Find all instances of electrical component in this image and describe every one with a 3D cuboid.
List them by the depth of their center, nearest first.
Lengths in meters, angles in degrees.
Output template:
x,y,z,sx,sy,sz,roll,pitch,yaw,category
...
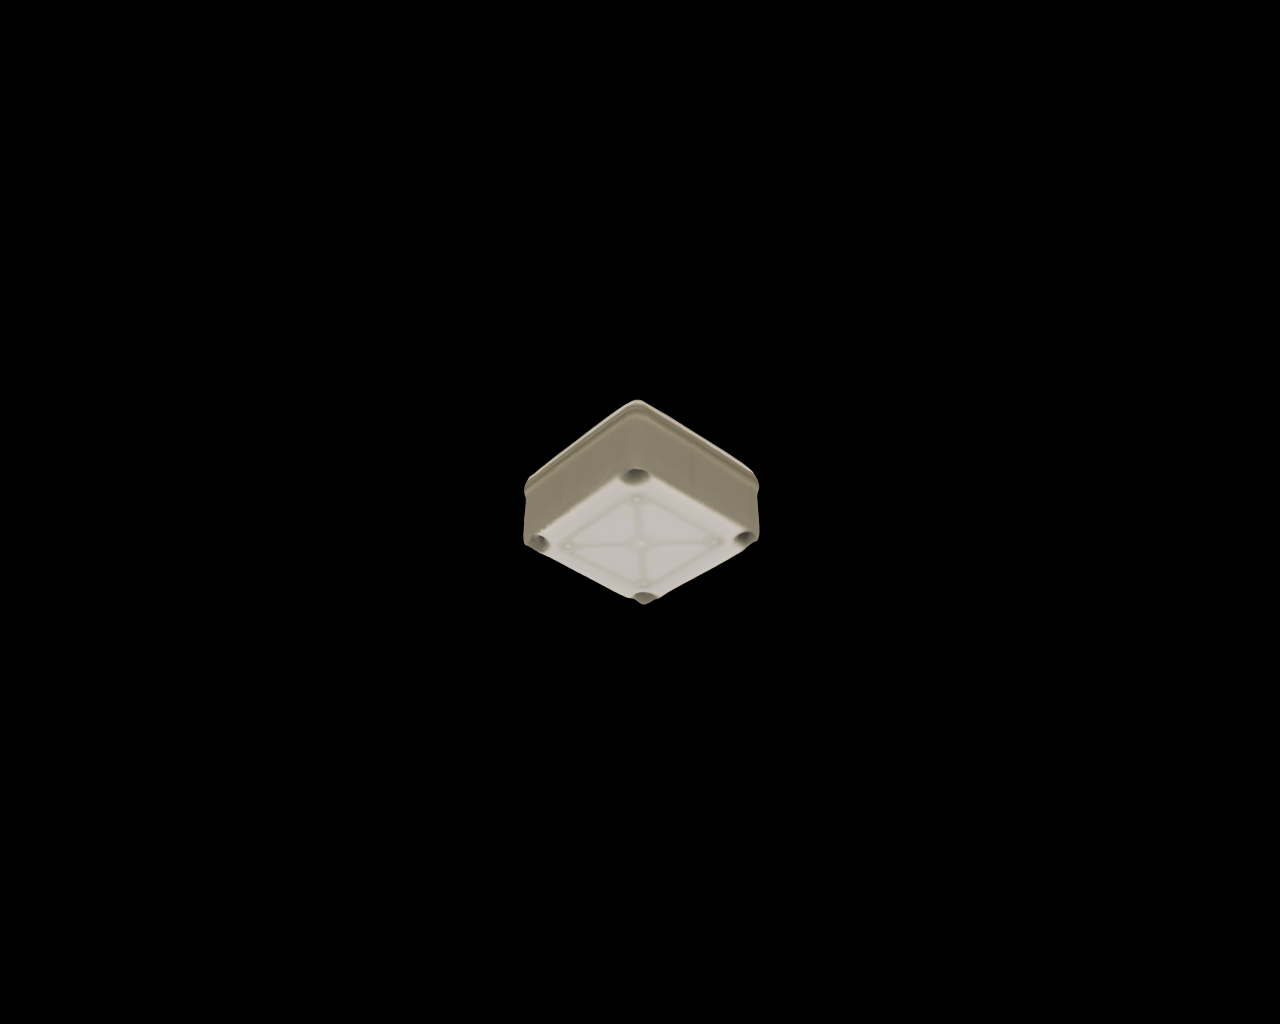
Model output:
x,y,z,sx,sy,sz,roll,pitch,yaw,category
0.001,-0.003,0.650,0.108,0.056,0.108,29,-46,-33,electrical component
